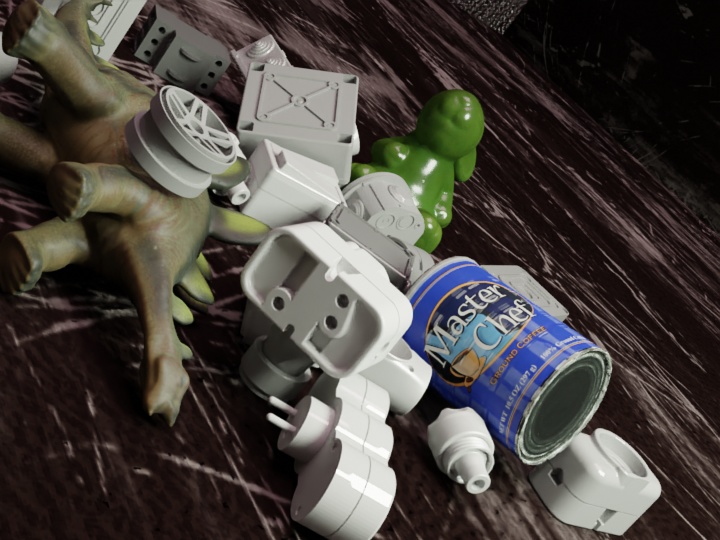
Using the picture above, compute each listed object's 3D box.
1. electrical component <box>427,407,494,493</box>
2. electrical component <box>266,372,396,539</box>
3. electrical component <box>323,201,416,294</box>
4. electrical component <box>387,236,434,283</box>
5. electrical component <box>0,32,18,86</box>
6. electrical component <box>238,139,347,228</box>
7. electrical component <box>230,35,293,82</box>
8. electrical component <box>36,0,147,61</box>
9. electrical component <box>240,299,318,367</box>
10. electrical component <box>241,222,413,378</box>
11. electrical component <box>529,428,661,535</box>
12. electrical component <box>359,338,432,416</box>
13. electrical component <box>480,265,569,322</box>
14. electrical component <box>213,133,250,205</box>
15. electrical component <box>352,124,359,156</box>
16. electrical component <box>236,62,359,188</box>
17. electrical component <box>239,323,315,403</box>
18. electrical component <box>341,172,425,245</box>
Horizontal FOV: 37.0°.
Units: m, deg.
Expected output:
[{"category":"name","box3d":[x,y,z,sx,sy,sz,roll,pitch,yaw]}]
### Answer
[{"category":"electrical component","box3d":[0.074,0.129,0.757,0.043,0.043,0.062,27,23,-28]},{"category":"electrical component","box3d":[-0.024,0.099,0.641,0.074,0.052,0.138,32,20,-15]},{"category":"electrical component","box3d":[0.000,0.000,0.894,0.096,0.061,0.061,36,19,-4]},{"category":"electrical component","box3d":[0.035,0.001,0.966,0.055,0.055,0.047,50,19,30]},{"category":"electrical component","box3d":[-0.288,-0.160,0.786,0.040,0.040,0.078,47,22,25]},{"category":"electrical component","box3d":[-0.055,-0.065,0.946,0.096,0.061,0.061,27,22,-28]},{"category":"electrical component","box3d":[-0.087,-0.186,1.123,0.099,0.048,0.099,60,-3,47]},{"category":"electrical component","box3d":[-0.239,-0.246,0.956,0.078,0.113,0.057,25,26,-32]},{"category":"electrical component","box3d":[-0.046,0.021,0.764,0.062,0.061,0.096,25,18,-10]},{"category":"electrical component","box3d":[-0.018,0.016,0.665,0.095,0.053,0.059,42,21,13]},{"category":"electrical component","box3d":[0.190,0.166,0.851,0.095,0.059,0.053,21,25,-38]},{"category":"electrical component","box3d":[0.010,0.061,0.798,0.077,0.044,0.079,34,19,-12]},{"category":"electrical component","box3d":[0.146,0.041,1.059,0.078,0.057,0.113,46,21,22]},{"category":"electrical component","box3d":[-0.114,-0.083,0.910,0.048,0.048,0.062,9,41,-53]},{"category":"electrical component","box3d":[-0.046,-0.125,1.095,0.079,0.077,0.043,121,-46,-73]},{"category":"electrical component","box3d":[-0.059,-0.137,1.007,0.109,0.056,0.108,7,46,-3]},{"category":"electrical component","box3d":[-0.047,0.054,0.700,0.045,0.055,0.045,33,20,-13]},{"category":"electrical component","box3d":[0.017,-0.047,1.004,0.080,0.080,0.051,19,32,-42]}]
